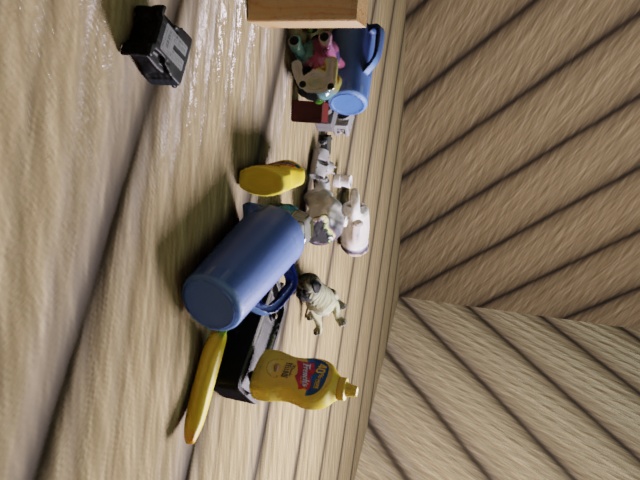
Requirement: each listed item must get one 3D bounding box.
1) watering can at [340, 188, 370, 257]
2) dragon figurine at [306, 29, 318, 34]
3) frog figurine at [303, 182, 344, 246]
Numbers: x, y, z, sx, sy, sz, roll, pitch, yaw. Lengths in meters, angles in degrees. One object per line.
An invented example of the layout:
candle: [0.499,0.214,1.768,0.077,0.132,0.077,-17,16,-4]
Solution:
watering can: [0.118,-0.043,1.742,0.354,0.104,0.220,-86,174,-66]
dragon figurine: [-0.001,-0.595,1.190,0.237,0.122,0.420,91,15,-48]
frog figurine: [0.004,-0.069,1.363,0.134,0.122,0.163,-54,-163,40]
